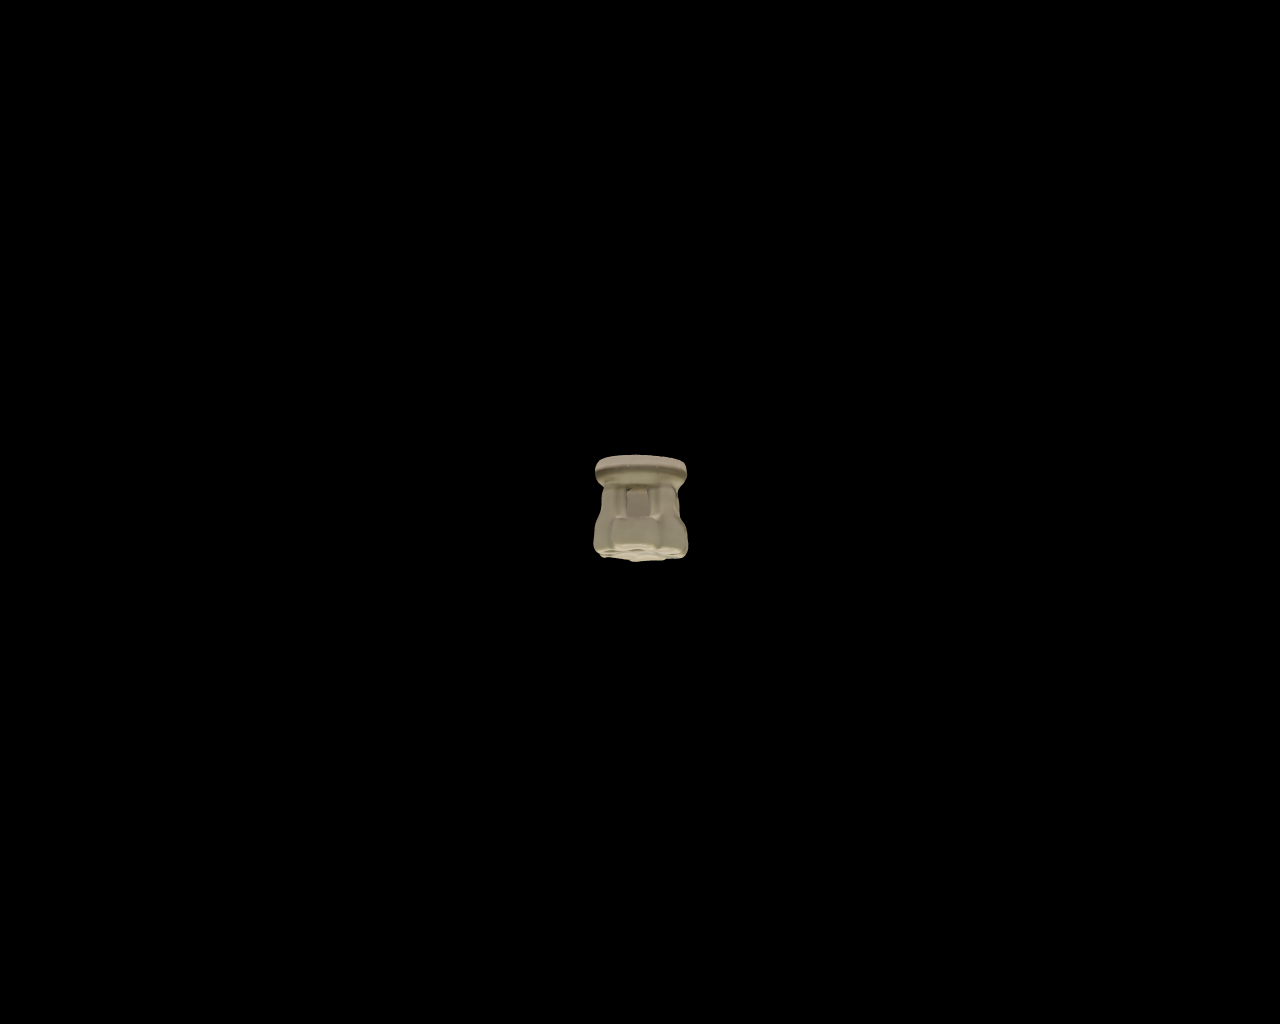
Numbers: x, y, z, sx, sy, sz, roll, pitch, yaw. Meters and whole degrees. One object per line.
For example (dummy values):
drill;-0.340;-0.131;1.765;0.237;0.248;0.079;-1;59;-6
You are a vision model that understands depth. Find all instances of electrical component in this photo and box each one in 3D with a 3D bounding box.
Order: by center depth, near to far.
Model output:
electrical component;0.001;-0.003;0.650;0.058;0.057;0.078;-1;-9;7
